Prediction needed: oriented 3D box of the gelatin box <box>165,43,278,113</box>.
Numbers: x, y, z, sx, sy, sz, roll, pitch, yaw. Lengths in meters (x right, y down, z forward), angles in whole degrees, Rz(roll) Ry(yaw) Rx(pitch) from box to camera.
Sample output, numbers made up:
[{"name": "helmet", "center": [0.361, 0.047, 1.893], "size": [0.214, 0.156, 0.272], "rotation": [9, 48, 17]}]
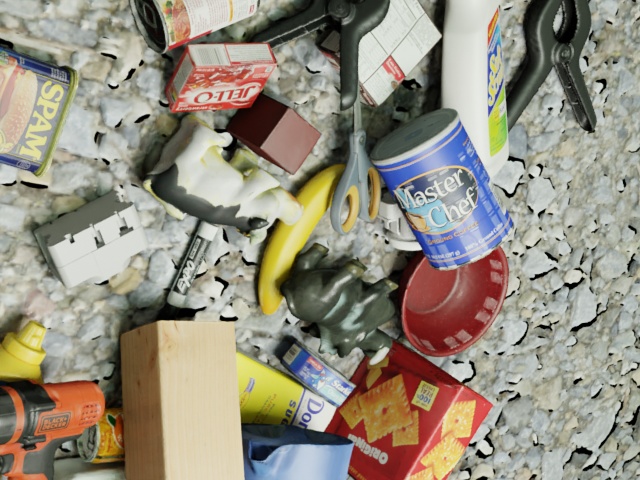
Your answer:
[{"name": "gelatin box", "center": [-0.094, -0.155, 1.019], "size": [0.089, 0.030, 0.073], "rotation": [-7, 155, -31]}]

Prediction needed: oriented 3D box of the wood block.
[{"name": "wood block", "center": [-0.138, 0.189, 1.061], "size": [0.090, 0.090, 0.206], "rotation": [4, 75, -36]}]

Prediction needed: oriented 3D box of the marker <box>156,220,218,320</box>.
[{"name": "marker", "center": [-0.138, 0.037, 1.102], "size": [0.020, 0.020, 0.121], "rotation": [21, 97, -38]}]

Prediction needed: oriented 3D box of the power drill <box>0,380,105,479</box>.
[{"name": "power drill", "center": [-0.292, 0.218, 0.973], "size": [0.184, 0.057, 0.188], "rotation": [1, 114, -50]}]

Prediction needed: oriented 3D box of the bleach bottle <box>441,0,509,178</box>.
[{"name": "bleach bottle", "center": [0.166, -0.197, 1.169], "size": [0.102, 0.068, 0.251], "rotation": [-43, 134, -53]}]

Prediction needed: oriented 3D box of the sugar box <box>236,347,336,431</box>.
[{"name": "sugar box", "center": [-0.067, 0.188, 1.197], "size": [0.176, 0.048, 0.093], "rotation": [34, 89, -38]}]

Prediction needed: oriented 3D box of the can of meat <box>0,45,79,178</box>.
[{"name": "can of meat", "center": [-0.269, -0.115, 0.926], "size": [0.083, 0.058, 0.102], "rotation": [17, 99, -35]}]

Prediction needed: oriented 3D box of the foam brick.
[{"name": "foam brick", "center": [-0.047, -0.108, 1.065], "size": [0.053, 0.078, 0.051], "rotation": [38, 87, -39]}]

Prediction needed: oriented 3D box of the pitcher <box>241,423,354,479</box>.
[{"name": "pitcher", "center": [-0.040, 0.317, 1.121], "size": [0.149, 0.145, 0.243], "rotation": [8, 87, -25]}]

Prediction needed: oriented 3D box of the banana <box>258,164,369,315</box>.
[{"name": "banana", "center": [-0.017, -0.011, 1.152], "size": [0.069, 0.037, 0.198], "rotation": [38, 86, -38]}]

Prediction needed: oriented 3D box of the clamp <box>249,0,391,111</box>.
[{"name": "clamp", "center": [0.008, -0.224, 1.063], "size": [0.120, 0.039, 0.171], "rotation": [24, 76, -2]}]

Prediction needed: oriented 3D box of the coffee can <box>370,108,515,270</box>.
[{"name": "coffee can", "center": [0.130, -0.054, 1.131], "size": [0.102, 0.103, 0.140], "rotation": [-36, 109, -17]}]

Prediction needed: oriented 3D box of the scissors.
[{"name": "scissors", "center": [0.031, -0.089, 1.116], "size": [0.096, 0.016, 0.202], "rotation": [-51, 143, -34]}]

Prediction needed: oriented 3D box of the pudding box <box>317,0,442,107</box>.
[{"name": "pudding box", "center": [0.065, -0.210, 1.124], "size": [0.113, 0.039, 0.090], "rotation": [-50, 128, -9]}]

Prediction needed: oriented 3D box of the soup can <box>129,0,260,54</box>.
[{"name": "soup can", "center": [-0.114, -0.221, 0.978], "size": [0.102, 0.069, 0.068], "rotation": [-28, 123, -23]}]

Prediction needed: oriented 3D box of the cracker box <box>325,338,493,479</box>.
[{"name": "cracker box", "center": [0.077, 0.235, 1.239], "size": [0.072, 0.164, 0.213], "rotation": [34, 88, -37]}]

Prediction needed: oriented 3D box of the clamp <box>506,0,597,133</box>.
[{"name": "clamp", "center": [0.270, -0.216, 1.260], "size": [0.164, 0.036, 0.210], "rotation": [-15, 115, -30]}]

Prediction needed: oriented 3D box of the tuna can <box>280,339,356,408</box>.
[{"name": "tuna can", "center": [-0.003, 0.150, 1.199], "size": [0.034, 0.086, 0.086], "rotation": [-52, 128, -3]}]

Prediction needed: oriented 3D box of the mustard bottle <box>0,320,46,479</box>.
[{"name": "mustard bottle", "center": [-0.315, 0.161, 1.009], "size": [0.096, 0.058, 0.191], "rotation": [31, 90, -39]}]

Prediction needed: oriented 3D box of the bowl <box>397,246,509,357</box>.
[{"name": "bowl", "center": [0.148, 0.057, 1.281], "size": [0.161, 0.055, 0.162], "rotation": [-14, 116, -29]}]
